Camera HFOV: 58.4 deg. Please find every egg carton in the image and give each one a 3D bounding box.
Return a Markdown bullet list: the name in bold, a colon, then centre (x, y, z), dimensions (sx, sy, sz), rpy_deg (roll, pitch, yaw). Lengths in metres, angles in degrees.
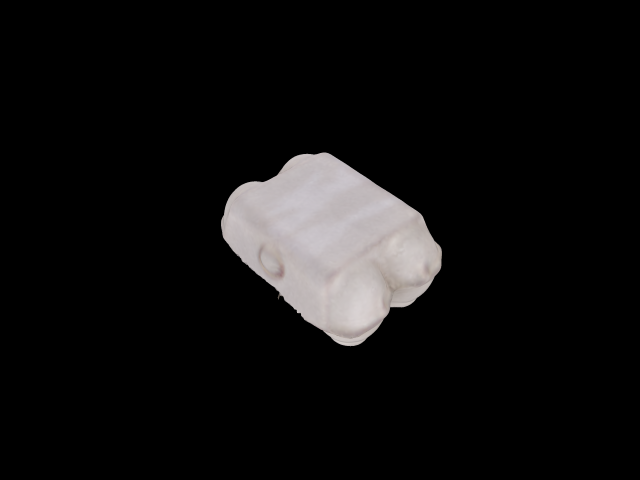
- **egg carton**: centre (0.004, 0.001, 0.400), dimensions (0.107, 0.069, 0.150), rpy_deg (-33, 54, -29)
